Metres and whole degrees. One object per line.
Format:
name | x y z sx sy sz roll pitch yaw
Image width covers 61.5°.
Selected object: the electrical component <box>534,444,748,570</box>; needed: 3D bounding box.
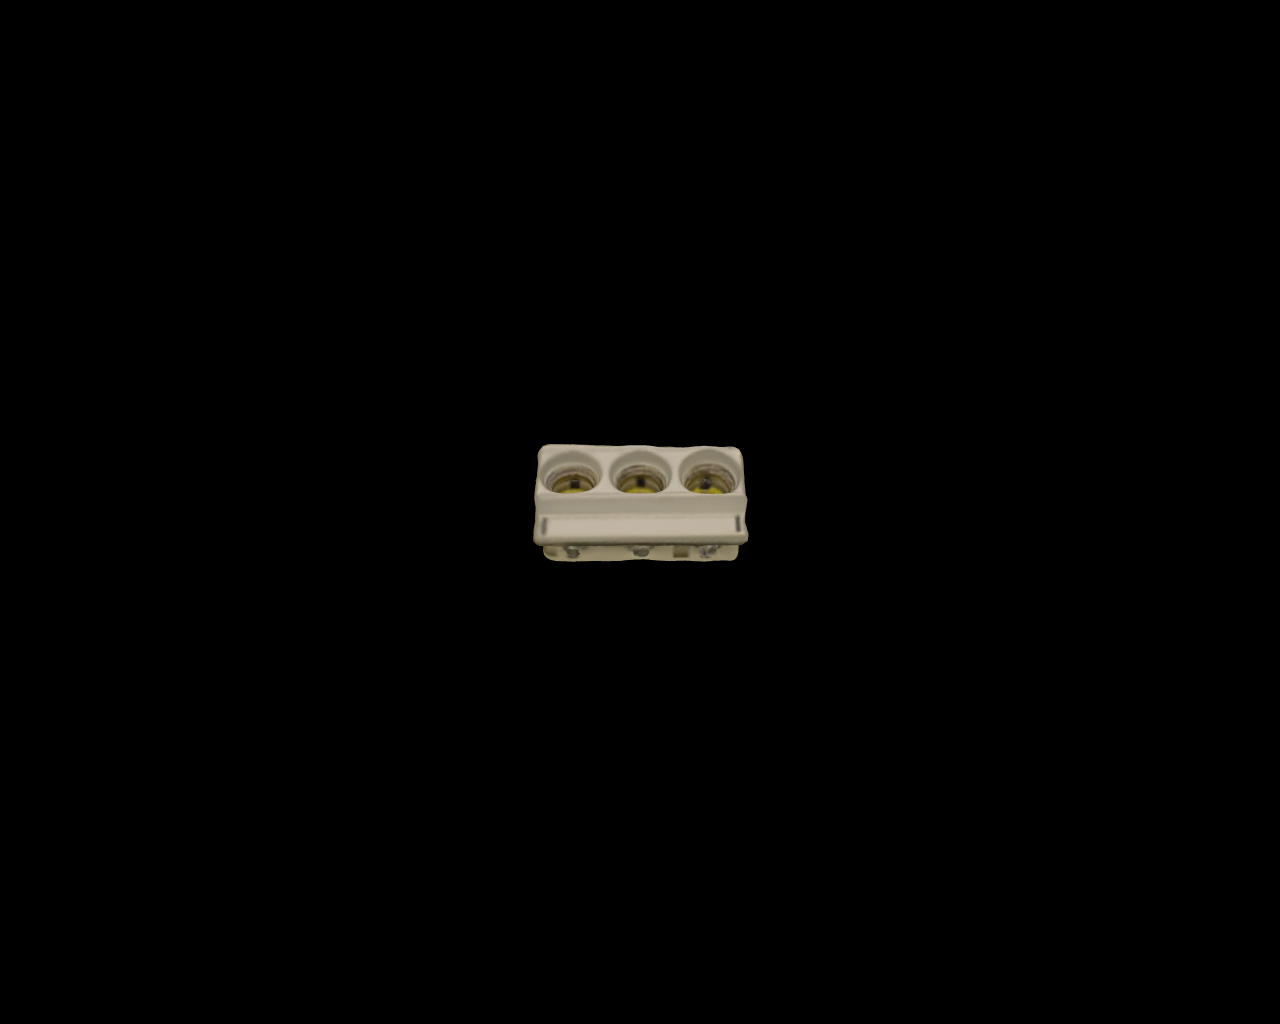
electrical component | 0.001 -0.003 0.650 0.121 0.079 0.063 0 -43 0
